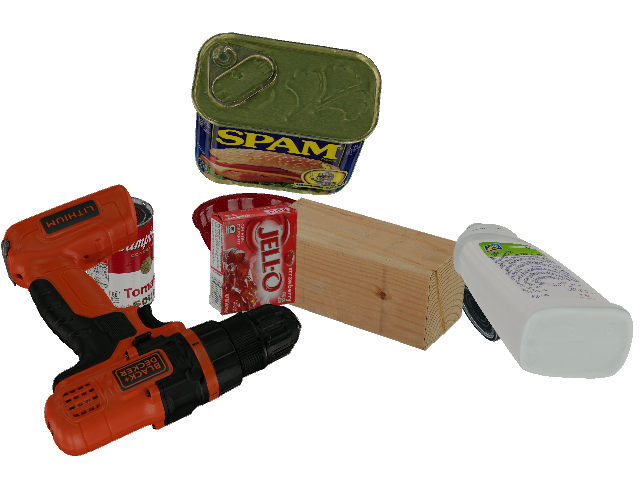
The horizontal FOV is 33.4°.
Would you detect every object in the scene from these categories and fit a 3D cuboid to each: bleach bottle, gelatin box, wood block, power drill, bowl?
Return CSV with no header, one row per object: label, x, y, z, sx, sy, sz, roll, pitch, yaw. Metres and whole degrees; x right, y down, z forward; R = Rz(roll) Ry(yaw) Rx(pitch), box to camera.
bleach bottle,0.191,0.040,0.995,0.102,0.068,0.251,3,21,-11
gelatin box,-0.058,0.016,0.933,0.073,0.089,0.030,-8,22,-29
wood block,0.042,0.032,1.139,0.206,0.091,0.090,17,30,28
power drill,-0.130,0.045,0.759,0.184,0.057,0.188,-22,53,-22
bowl,-0.079,-0.003,1.321,0.162,0.055,0.162,4,25,-2

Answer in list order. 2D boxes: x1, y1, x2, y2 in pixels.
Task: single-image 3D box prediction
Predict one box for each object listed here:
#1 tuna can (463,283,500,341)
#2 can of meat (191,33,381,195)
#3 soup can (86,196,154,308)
tuna can,0.195,0.075,1.256,0.033,0.086,0.086,-30,7,-12
can of meat,-0.023,-0.068,0.613,0.102,0.057,0.084,8,-21,-5
soup can,-0.203,0.016,1.082,0.068,0.102,0.068,3,30,-2
